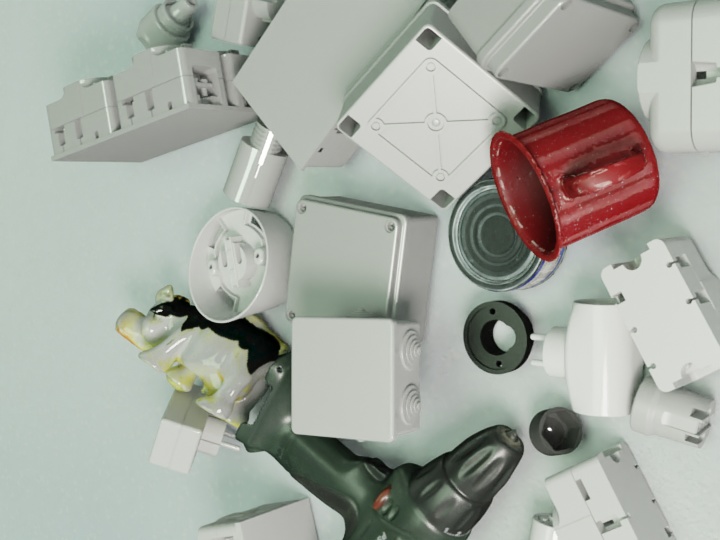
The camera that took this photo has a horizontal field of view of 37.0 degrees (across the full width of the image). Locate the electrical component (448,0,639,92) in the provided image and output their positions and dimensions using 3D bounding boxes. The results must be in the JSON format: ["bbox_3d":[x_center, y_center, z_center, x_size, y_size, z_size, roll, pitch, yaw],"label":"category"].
[{"bbox_3d":[0.125,-0.168,0.721,0.078,0.113,0.057,-46,64,31],"label":"electrical component"}]

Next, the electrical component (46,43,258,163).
[{"bbox_3d":[-0.183,-0.148,0.966,0.186,0.105,0.060,-12,86,38],"label":"electrical component"}]

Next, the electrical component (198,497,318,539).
[{"bbox_3d":[-0.079,0.284,0.933,0.062,0.089,0.150,-17,83,38],"label":"electrical component"}]

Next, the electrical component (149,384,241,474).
[{"bbox_3d":[-0.144,0.149,0.989,0.076,0.083,0.047,18,109,-4],"label":"electrical component"}]

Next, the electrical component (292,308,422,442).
[{"bbox_3d":[-0.002,0.079,0.804,0.100,0.048,0.099,0,90,31],"label":"electrical component"}]

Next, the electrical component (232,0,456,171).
[{"bbox_3d":[-0.007,-0.182,0.856,0.105,0.060,0.186,53,122,22],"label":"electrical component"}]

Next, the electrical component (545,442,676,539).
[{"bbox_3d":[0.174,0.176,0.752,0.056,0.050,0.089,-35,73,34],"label":"electrical component"}]

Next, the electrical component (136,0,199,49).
[{"bbox_3d":[-0.174,-0.228,0.993,0.062,0.043,0.043,-36,72,33],"label":"electrical component"}]

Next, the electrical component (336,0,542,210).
[{"bbox_3d":[0.057,-0.119,0.781,0.109,0.056,0.109,36,122,-15],"label":"electrical component"}]

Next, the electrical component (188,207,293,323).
[{"bbox_3d":[-0.103,-0.006,0.943,0.099,0.064,0.099,4,96,38],"label":"electrical component"}]

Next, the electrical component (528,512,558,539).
[{"bbox_3d":[0.139,0.212,0.789,0.044,0.044,0.065,13,97,36],"label":"electrical component"}]

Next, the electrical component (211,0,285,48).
[{"bbox_3d":[-0.079,-0.230,0.916,0.076,0.047,0.083,21,106,35],"label":"electrical component"}]

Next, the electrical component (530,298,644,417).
[{"bbox_3d":[0.156,0.059,0.760,0.079,0.044,0.077,3,96,38],"label":"electrical component"}]

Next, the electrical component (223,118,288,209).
[{"bbox_3d":[-0.086,-0.099,0.934,0.043,0.043,0.081,34,112,31],"label":"electrical component"}]

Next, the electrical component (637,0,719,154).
[{"bbox_3d":[0.217,-0.123,0.690,0.059,0.054,0.095,2,95,38],"label":"electrical component"}]

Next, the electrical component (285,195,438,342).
[{"bbox_3d":[0.000,0.000,0.868,0.109,0.056,0.108,14,102,36],"label":"electrical component"}]

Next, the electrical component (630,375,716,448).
[{"bbox_3d":[0.211,0.096,0.724,0.046,0.040,0.040,17,104,30],"label":"electrical component"}]

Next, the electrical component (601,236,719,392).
[{"bbox_3d":[0.209,0.027,0.708,0.050,0.056,0.089,-34,73,35],"label":"electrical component"}]
